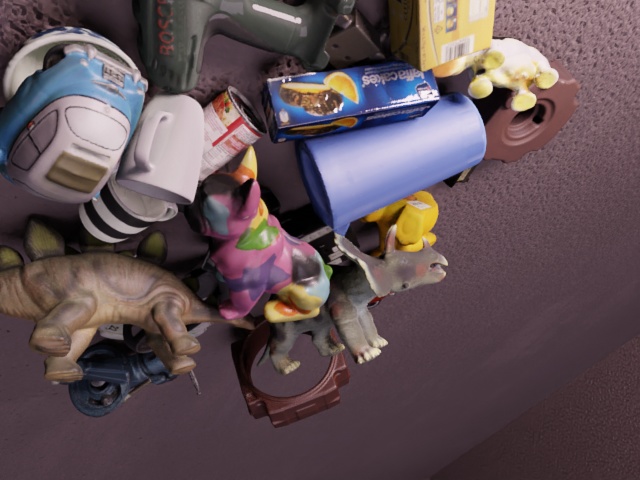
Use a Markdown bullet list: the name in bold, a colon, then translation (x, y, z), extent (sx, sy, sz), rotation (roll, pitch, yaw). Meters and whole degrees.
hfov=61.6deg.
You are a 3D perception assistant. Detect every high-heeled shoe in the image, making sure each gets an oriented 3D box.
- **high-heeled shoe**: translation (-0.170, 0.095, 0.813), extent (0.249, 0.145, 0.086), rotation (-14, 118, -7)

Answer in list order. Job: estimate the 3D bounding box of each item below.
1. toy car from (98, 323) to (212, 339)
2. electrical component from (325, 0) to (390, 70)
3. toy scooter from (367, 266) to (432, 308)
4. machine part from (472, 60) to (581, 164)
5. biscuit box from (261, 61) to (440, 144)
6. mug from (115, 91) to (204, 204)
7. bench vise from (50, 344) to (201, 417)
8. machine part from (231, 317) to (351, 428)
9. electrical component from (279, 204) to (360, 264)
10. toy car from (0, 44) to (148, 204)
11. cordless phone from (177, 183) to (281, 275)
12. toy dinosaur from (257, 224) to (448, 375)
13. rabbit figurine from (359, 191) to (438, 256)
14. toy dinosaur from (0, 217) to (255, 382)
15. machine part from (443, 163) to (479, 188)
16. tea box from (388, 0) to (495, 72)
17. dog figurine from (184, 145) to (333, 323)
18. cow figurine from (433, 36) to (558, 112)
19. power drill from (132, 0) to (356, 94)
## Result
- **toy car**: translation (-0.264, 0.130, 0.895), extent (0.201, 0.056, 0.073), rotation (8, 133, -38)
- **electrical component**: translation (0.038, -0.234, 0.611), extent (0.078, 0.045, 0.102), rotation (-15, 154, 41)
- **toy scooter**: translation (0.129, 0.054, 1.014), extent (0.184, 0.075, 0.135), rotation (-23, 146, -7)
- **machine part**: translation (0.303, -0.191, 0.812), extent (0.179, 0.056, 0.179), rotation (-17, 146, -12)
- **biscuit box**: translation (0.037, -0.166, 0.637), extent (0.203, 0.059, 0.063), rotation (-13, 175, -12)
- **mug**: translation (-0.164, -0.102, 0.560), extent (0.081, 0.107, 0.109), rotation (11, 169, 7)
- **bench vise**: translation (-0.344, 0.222, 0.904), extent (0.224, 0.129, 0.240), rotation (-18, 160, 11)
- **machine part**: translation (-0.058, 0.235, 1.029), extent (0.201, 0.202, 0.087), rotation (-19, 141, -7)
- **electrical component**: translation (-0.002, -0.003, 0.877), extent (0.115, 0.058, 0.134), rotation (-23, 146, 2)
- **toy car**: translation (-0.221, -0.086, 0.481), extent (0.161, 0.103, 0.109), rotation (-38, 145, 22)
- **cordless phone**: translation (-0.159, -0.017, 0.763), extent (0.184, 0.089, 0.146), rotation (13, 132, -27)
- **toy dinosaur**: translation (-0.005, 0.100, 0.845), extent (0.405, 0.192, 0.131), rotation (-20, 175, 37)
- **rabbit figurine**: translation (0.122, 0.000, 0.895), extent (0.162, 0.122, 0.173), rotation (-20, 129, -59)
- **toy dinosaur**: translation (-0.298, 0.067, 0.662), extent (0.471, 0.199, 0.105), rotation (10, 136, -29)
- **machine part**: translation (0.197, -0.114, 0.868), extent (0.139, 0.039, 0.084), rotation (-9, 151, -24)
- **tea box**: translation (0.125, -0.275, 0.554), extent (0.098, 0.068, 0.169), rotation (-22, 133, -13)
- **dog figurine**: translation (-0.068, -0.003, 0.663), extent (0.192, 0.108, 0.219), rotation (2, 132, -10)
- **cow figurine**: translation (0.209, -0.232, 0.685), extent (0.167, 0.098, 0.068), rotation (12, 139, -16)
- **power drill**: translation (-0.073, -0.238, 0.506), extent (0.207, 0.086, 0.232), rotation (-6, 143, -31)
